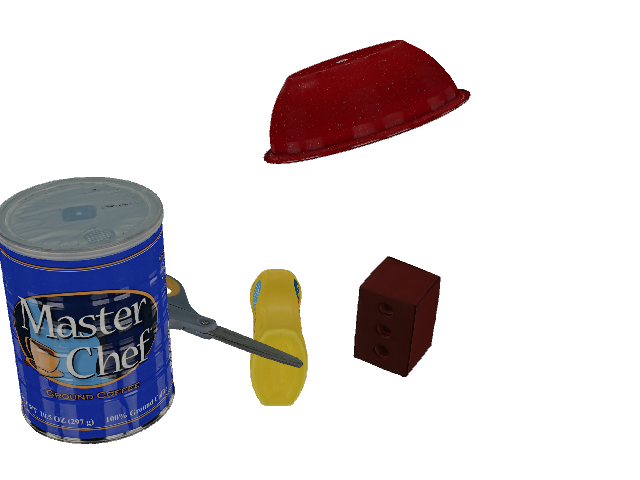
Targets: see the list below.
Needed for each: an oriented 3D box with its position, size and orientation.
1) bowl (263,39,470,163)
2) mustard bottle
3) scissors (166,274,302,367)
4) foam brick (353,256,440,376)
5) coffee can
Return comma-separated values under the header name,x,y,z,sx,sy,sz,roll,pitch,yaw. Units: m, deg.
name,x,y,z,sx,sy,sz,roll,pitch,yaw
bowl,0.026,-0.109,0.795,0.162,0.055,0.162,-18,13,4
mustard bottle,-0.047,0.085,1.142,0.058,0.096,0.191,-1,28,-4
scissors,-0.105,0.066,0.953,0.202,0.016,0.096,11,28,7
foam brick,0.065,0.064,0.903,0.053,0.078,0.051,20,37,24
coffee can,-0.148,0.043,0.686,0.103,0.140,0.103,0,28,0
